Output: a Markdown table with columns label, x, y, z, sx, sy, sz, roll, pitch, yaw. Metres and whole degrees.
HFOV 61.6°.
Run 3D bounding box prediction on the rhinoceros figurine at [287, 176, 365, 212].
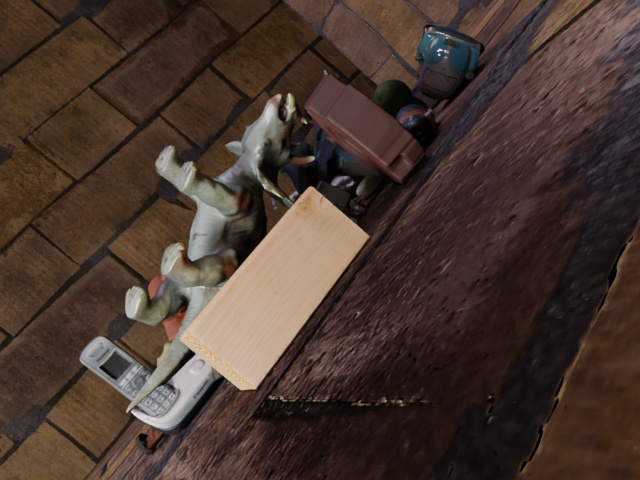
| label | x | y | z | sx | sy | sz | roll | pitch | yaw |
| --- | --- | --- | --- | --- | --- | --- | --- | --- | --- |
| rhinoceros figurine | 0.020 | -0.075 | 1.002 | 0.190 | 0.073 | 0.112 | -34 | 26 | 9 |

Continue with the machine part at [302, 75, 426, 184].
| label | x | y | z | sx | sy | sz | roll | pitch | yaw |
| --- | --- | --- | --- | --- | --- | --- | --- | --- | --- |
| machine part | 0.056 | -0.139 | 0.702 | 0.056 | 0.179 | 0.179 | -52 | 4 | 3 |

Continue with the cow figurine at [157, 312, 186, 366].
| label | x | y | z | sx | sy | sz | roll | pitch | yaw |
| --- | --- | --- | --- | --- | --- | --- | --- | --- | --- |
| cow figurine | -0.198 | 0.180 | 0.913 | 0.195 | 0.127 | 0.085 | -31 | -32 | 21 |

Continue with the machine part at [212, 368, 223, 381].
| label | x | y | z | sx | sy | sz | roll | pitch | yaw |
| --- | --- | --- | --- | --- | --- | --- | --- | --- | --- |
| machine part | -0.109 | 0.130 | 0.709 | 0.039 | 0.084 | 0.139 | 13 | -37 | -44 |

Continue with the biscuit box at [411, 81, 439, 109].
| label | x | y | z | sx | sy | sz | roll | pitch | yaw |
| --- | --- | --- | --- | --- | --- | --- | --- | --- | --- |
| biscuit box | 0.182 | -0.260 | 1.146 | 0.202 | 0.059 | 0.063 | -46 | 7 | 29 |

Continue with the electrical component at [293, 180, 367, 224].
| label | x | y | z | sx | sy | sz | roll | pitch | yaw |
| --- | --- | --- | --- | --- | --- | --- | --- | --- | --- |
| electrical component | 0.013 | -0.042 | 0.777 | 0.078 | 0.102 | 0.045 | -60 | 10 | -8 |

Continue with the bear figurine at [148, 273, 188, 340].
| label | x | y | z | sx | sy | sz | roll | pitch | yaw |
| --- | --- | --- | --- | --- | --- | --- | --- | --- | --- |
| bear figurine | -0.226 | 0.095 | 1.048 | 0.196 | 0.132 | 0.120 | -20 | -40 | -13 |

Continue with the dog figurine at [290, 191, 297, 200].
| label | x | y | z | sx | sy | sz | roll | pitch | yaw |
| --- | --- | --- | --- | --- | --- | --- | --- | --- | --- |
| dog figurine | 0.017 | -0.107 | 1.335 | 0.190 | 0.121 | 0.172 | -33 | 38 | -2 |

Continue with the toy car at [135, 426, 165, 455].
| label | x | y | z | sx | sy | sz | roll | pitch | yaw |
| --- | --- | --- | --- | --- | --- | --- | --- | --- | --- |
| toy car | -0.263 | 0.292 | 0.929 | 0.089 | 0.053 | 0.202 | -46 | 4 | 3 |

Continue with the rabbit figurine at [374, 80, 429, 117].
| label | x | y | z | sx | sy | sz | roll | pitch | yaw |
| --- | --- | --- | --- | --- | --- | --- | --- | --- | --- |
| rabbit figurine | 0.133 | -0.225 | 1.002 | 0.159 | 0.121 | 0.170 | -28 | -22 | -28 |

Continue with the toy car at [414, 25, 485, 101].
| label | x | y | z | sx | sy | sz | roll | pitch | yaw |
| --- | --- | --- | --- | --- | --- | --- | --- | --- | --- |
| toy car | 0.210 | -0.294 | 0.928 | 0.161 | 0.109 | 0.103 | -2 | -64 | -84 |

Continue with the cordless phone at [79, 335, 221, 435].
| label | x | y | z | sx | sy | sz | roll | pitch | yaw |
| --- | --- | --- | --- | --- | --- | --- | --- | --- | --- |
| cordless phone | -0.243 | 0.183 | 0.796 | 0.146 | 0.184 | 0.088 | -53 | 1 | -33 |

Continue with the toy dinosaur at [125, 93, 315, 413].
| label | x | y | z | sx | sy | sz | roll | pitch | yaw |
| --- | --- | --- | --- | --- | --- | --- | --- | --- | --- |
| toy dinosaur | -0.121 | 0.011 | 0.681 | 0.131 | 0.192 | 0.404 | 0 | 74 | 50 |

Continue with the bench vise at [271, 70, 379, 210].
| label | x | y | z | sx | sy | sz | roll | pitch | yaw |
| --- | --- | --- | --- | --- | --- | --- | --- | --- | --- |
| bench vise | 0.016 | -0.166 | 0.888 | 0.224 | 0.128 | 0.241 | -11 | 45 | 6 |

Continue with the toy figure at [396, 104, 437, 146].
| label | x | y | z | sx | sy | sz | roll | pitch | yaw |
| --- | --- | --- | --- | --- | --- | --- | --- | --- | --- |
| toy figure | 0.145 | -0.173 | 0.809 | 0.064 | 0.058 | 0.154 | -54 | 8 | 21 |
